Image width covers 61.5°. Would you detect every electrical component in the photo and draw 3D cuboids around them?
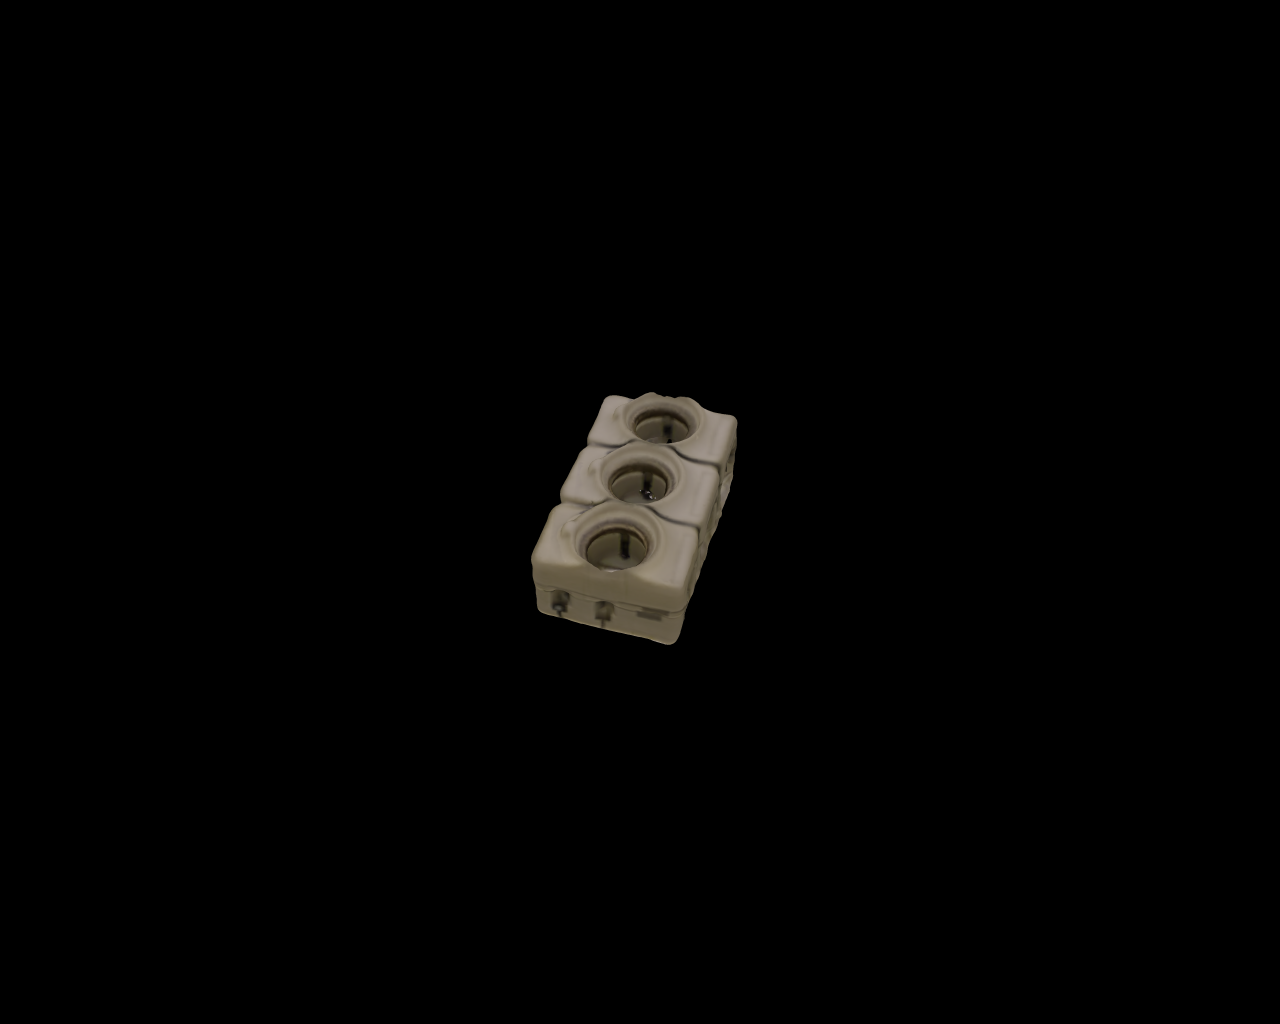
[{"bbox_3d":[0.001,-0.003,0.650,0.089,0.061,0.150,11,47,11],"label":"electrical component"}]
